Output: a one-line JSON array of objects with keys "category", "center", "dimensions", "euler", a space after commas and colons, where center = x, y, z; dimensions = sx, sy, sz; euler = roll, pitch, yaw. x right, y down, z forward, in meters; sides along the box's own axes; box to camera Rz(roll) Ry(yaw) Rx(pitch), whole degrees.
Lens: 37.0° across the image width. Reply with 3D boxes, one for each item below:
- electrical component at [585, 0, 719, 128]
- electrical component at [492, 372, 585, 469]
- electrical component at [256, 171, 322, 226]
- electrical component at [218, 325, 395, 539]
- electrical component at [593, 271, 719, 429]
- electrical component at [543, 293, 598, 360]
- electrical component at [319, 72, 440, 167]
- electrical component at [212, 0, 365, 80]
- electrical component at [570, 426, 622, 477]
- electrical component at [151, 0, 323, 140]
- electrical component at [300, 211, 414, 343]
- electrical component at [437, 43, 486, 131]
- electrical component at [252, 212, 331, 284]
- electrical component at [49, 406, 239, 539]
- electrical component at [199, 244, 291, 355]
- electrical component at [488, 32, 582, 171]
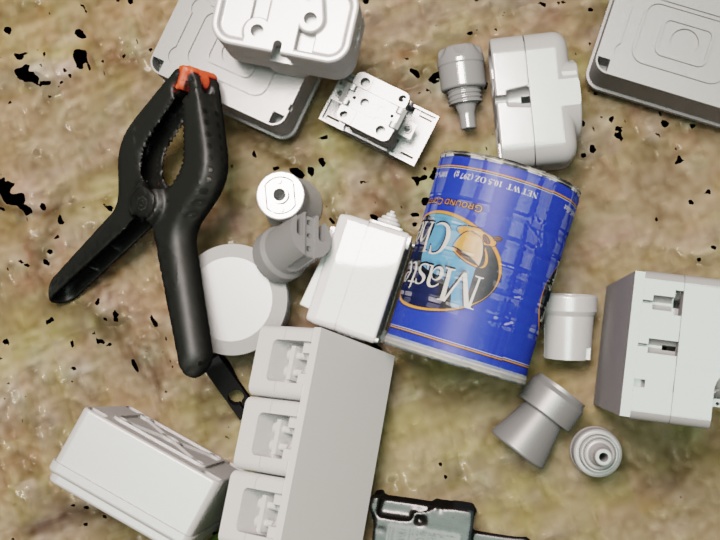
[{"category": "electrical component", "center": [0.227, -0.155, 0.772], "dimensions": [0.113, 0.057, 0.078], "euler": [18, 87, 6]}, {"category": "electrical component", "center": [0.128, 0.107, 0.768], "dimensions": [0.045, 0.045, 0.055], "euler": [37, 89, 7]}, {"category": "electrical component", "center": [-0.054, -0.050, 0.786], "dimensions": [0.044, 0.065, 0.044], "euler": [0, 86, 5]}, {"category": "electrical component", "center": [-0.038, 0.121, 0.745], "dimensions": [0.062, 0.089, 0.150], "euler": [1, 75, 37]}, {"category": "electrical component", "center": [0.198, 0.053, 0.713], "dimensions": [0.062, 0.150, 0.089], "euler": [7, 86, 7]}, {"category": "electrical component", "center": [0.150, 0.040, 0.774], "dimensions": [0.040, 0.040, 0.046], "euler": [2, 91, 5]}, {"category": "electrical component", "center": [0.012, -0.113, 0.786], "dimensions": [0.081, 0.064, 0.042], "euler": [27, 91, 8]}, {"category": "electrical component", "center": [-0.047, -0.167, 0.738], "dimensions": [0.095, 0.059, 0.053], "euler": [12, 87, 6]}, {"category": "electrical component", "center": [0.167, 0.128, 0.754], "dimensions": [0.035, 0.061, 0.035], "euler": [0, 86, 5]}, {"category": "electrical component", "center": [-0.088, -0.154, 0.802], "dimensions": [0.113, 0.057, 0.078], "euler": [25, 88, 7]}, {"category": "electrical component", "center": [0.000, 0.000, 0.780], "dimensions": [0.061, 0.062, 0.096], "euler": [18, 88, 6]}, {"category": "electrical component", "center": [0.077, -0.135, 0.797], "dimensions": [0.035, 0.035, 0.061], "euler": [-7, 87, 5]}, {"category": "electrical component", "center": [-0.047, -0.016, 0.752], "dimensions": [0.040, 0.046, 0.040], "euler": [17, 61, -32]}, {"category": "electrical component", "center": [-0.146, 0.144, 0.759], "dimensions": [0.109, 0.108, 0.056], "euler": [28, 86, 7]}, {"category": "electrical component", "center": [-0.090, 0.023, 0.792], "dimensions": [0.080, 0.051, 0.080], "euler": [0, 86, 5]}, {"category": "electrical component", "center": [0.127, -0.121, 0.781], "dimensions": [0.059, 0.054, 0.095], "euler": [-5, 85, 5]}]
